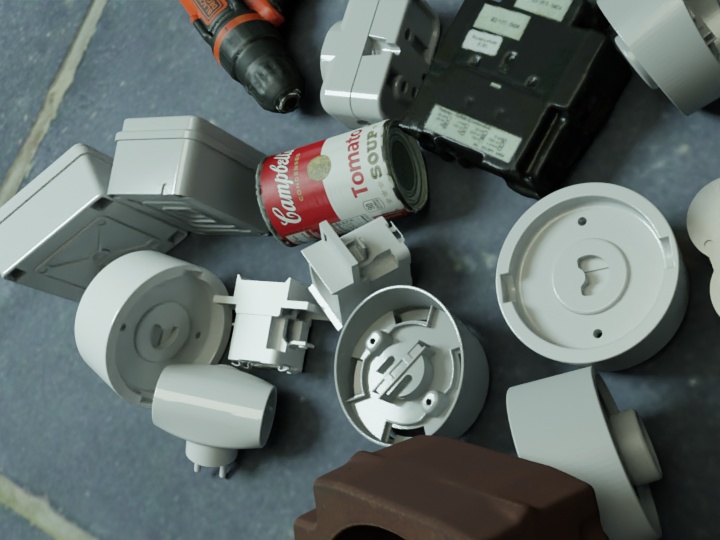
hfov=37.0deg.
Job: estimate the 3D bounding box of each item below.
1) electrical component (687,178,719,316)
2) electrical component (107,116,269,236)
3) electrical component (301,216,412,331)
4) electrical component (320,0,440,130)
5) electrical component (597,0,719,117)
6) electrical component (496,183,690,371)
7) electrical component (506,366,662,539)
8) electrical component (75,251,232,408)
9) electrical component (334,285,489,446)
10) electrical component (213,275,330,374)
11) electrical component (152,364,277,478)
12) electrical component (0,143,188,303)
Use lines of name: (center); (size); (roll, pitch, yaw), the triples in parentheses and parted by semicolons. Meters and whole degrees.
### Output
electrical component: (0.219, 0.010, 0.588); (0.052, 0.074, 0.138); (-22, 64, 22)
electrical component: (-0.119, -0.067, 0.785); (0.078, 0.113, 0.057); (2, 78, 30)
electrical component: (0.000, 0.000, 0.718); (0.064, 0.081, 0.042); (-29, 58, -14)
electrical component: (0.012, -0.149, 0.773); (0.059, 0.054, 0.095); (11, 79, 32)
electrical component: (0.190, -0.144, 0.644); (0.064, 0.099, 0.099); (-38, 59, 21)
electrical component: (0.142, 0.009, 0.640); (0.108, 0.060, 0.108); (-10, 69, 27)
electrical component: (0.130, 0.105, 0.591); (0.060, 0.108, 0.108); (-23, 63, 15)
electrical component: (-0.153, 0.038, 0.776); (0.060, 0.108, 0.108); (25, 87, 40)
electrical component: (0.032, 0.065, 0.683); (0.099, 0.064, 0.099); (-10, 69, 27)
electrical component: (-0.062, 0.039, 0.759); (0.081, 0.042, 0.063); (3, 77, 31)
electrical component: (-0.102, 0.110, 0.752); (0.077, 0.044, 0.079); (11, 114, 7)
electrical component: (-0.209, -0.031, 0.828); (0.109, 0.109, 0.056); (-36, 62, 15)
